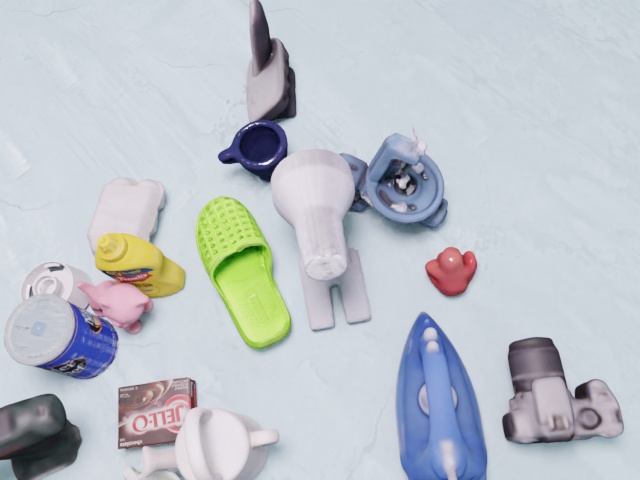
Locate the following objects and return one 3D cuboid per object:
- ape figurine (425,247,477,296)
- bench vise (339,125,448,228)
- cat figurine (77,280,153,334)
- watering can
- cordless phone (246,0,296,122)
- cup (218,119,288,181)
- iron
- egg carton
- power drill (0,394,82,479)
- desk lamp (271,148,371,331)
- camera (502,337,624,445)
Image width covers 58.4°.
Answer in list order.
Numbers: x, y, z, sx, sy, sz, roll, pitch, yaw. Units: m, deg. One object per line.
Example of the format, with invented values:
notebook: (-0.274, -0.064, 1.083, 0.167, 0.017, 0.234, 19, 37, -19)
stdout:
ape figurine: (0.195, 0.039, 0.849, 0.077, 0.092, 0.076, 5, 69, 10)
bench vise: (0.089, -0.091, 0.847, 0.207, 0.220, 0.121, 2, 69, 9)
cat figurine: (-0.317, 0.095, 0.885, 0.127, 0.118, 0.067, 22, 73, 16)
watering can: (-0.144, 0.275, 0.747, 0.173, 0.194, 0.100, -34, 68, -6)
cordless phone: (-0.100, -0.299, 0.975, 0.094, 0.185, 0.147, -9, 67, 5)
cup: (-0.104, -0.135, 0.959, 0.117, 0.095, 0.091, -16, 67, 1)
iron: (0.155, 0.205, 0.762, 0.118, 0.141, 0.258, -7, 68, 5)
egg carton: (-0.323, -0.035, 0.964, 0.107, 0.069, 0.150, 6, 69, 10)
power drill: (-0.435, 0.285, 0.777, 0.229, 0.209, 0.075, -26, 67, -3)
desk lamp: (0.008, 0.003, 0.824, 0.118, 0.214, 0.203, -13, 67, 3)
camera: (0.313, 0.198, 0.764, 0.143, 0.101, 0.137, -7, 68, 5)
